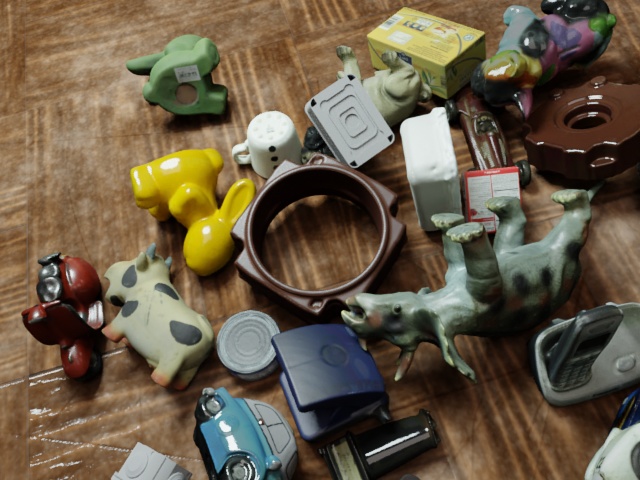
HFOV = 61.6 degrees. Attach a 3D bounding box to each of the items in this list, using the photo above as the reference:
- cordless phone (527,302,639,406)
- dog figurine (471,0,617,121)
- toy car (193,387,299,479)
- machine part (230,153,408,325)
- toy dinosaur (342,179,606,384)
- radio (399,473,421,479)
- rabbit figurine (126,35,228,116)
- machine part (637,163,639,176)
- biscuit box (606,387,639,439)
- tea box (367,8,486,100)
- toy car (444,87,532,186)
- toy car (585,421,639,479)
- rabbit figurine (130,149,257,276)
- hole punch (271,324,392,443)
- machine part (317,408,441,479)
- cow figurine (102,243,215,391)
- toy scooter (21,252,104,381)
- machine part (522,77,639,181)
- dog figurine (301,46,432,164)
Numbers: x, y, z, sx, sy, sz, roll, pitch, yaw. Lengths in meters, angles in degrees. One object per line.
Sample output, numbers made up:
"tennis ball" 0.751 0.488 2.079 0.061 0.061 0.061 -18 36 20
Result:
"cordless phone" 0.310 0.102 0.583 0.147 0.184 0.089 -16 57 -2
"dog figurine" 0.324 -0.263 0.780 0.192 0.108 0.219 -2 39 28
"toy car" -0.079 0.240 0.610 0.103 0.109 0.162 -11 46 -26
"machine part" -0.001 -0.002 0.719 0.202 0.087 0.201 31 74 14
"toy dinosaur" 0.233 0.048 0.654 0.405 0.192 0.131 -14 15 -22
"radio" 0.065 0.366 0.530 0.131 0.073 0.229 37 72 23
"rabbit figurine" -0.235 -0.283 0.916 0.159 0.121 0.170 -17 43 5
"machine part" 0.475 -0.049 0.706 0.079 0.079 0.243 0 63 7
"biscuit box" 0.324 0.257 0.566 0.059 0.062 0.202 28 68 21
"tea box" 0.171 -0.304 0.868 0.098 0.068 0.170 -40 53 -14
"toy car" 0.249 -0.150 0.803 0.089 0.053 0.202 -7 60 0
"toy car" 0.342 0.178 0.529 0.202 0.073 0.056 -39 63 -14
"rabbit figurine" -0.168 -0.036 0.772 0.162 0.122 0.173 -19 75 -14
"hole punch" 0.009 0.156 0.632 0.116 0.092 0.142 -23 43 -9
"machine part" 0.073 0.242 0.619 0.139 0.039 0.084 -26 54 -5
"cow figurine" -0.215 0.091 0.708 0.195 0.085 0.127 35 77 25
"toy scooter" -0.335 0.085 0.696 0.075 0.135 0.184 -20 60 -2
"machine part" 0.377 -0.158 0.753 0.179 0.056 0.179 -18 39 15
"dog figurine" 0.071 -0.176 0.824 0.173 0.121 0.190 11 77 16
